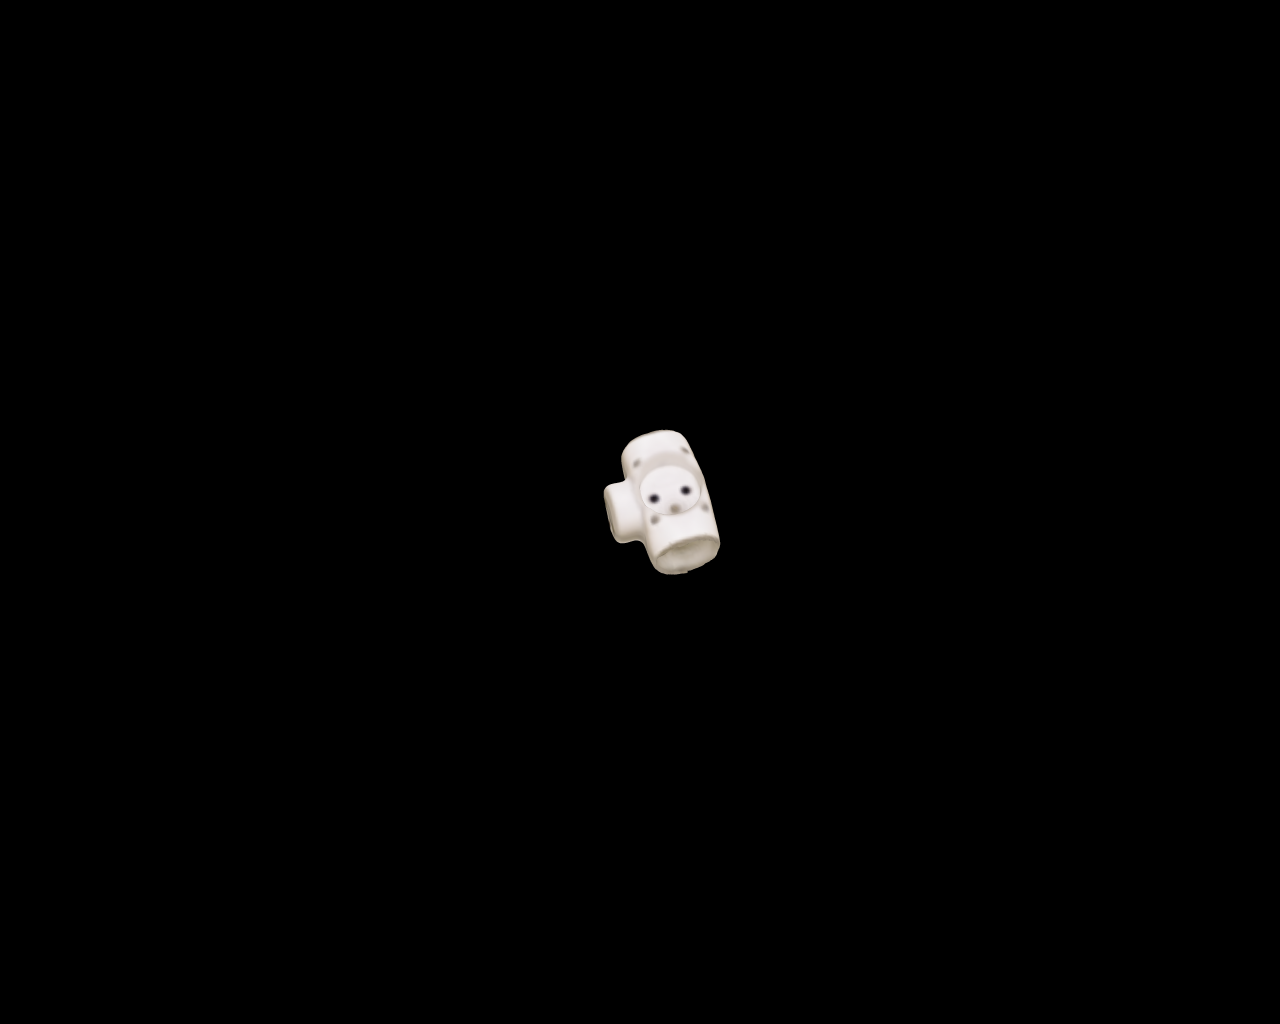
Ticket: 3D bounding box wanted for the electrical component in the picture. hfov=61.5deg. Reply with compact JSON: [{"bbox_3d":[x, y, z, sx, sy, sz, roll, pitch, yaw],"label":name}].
[{"bbox_3d":[0.001,-0.003,0.650,0.079,0.077,0.044,-13,-28,-7],"label":"electrical component"}]
